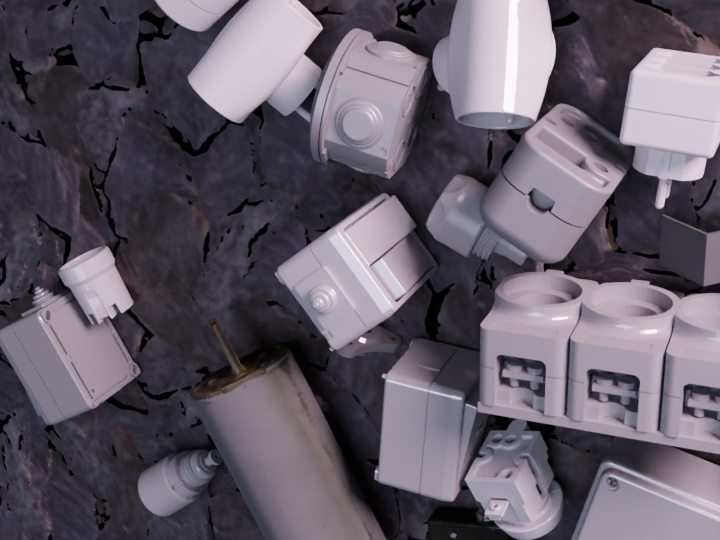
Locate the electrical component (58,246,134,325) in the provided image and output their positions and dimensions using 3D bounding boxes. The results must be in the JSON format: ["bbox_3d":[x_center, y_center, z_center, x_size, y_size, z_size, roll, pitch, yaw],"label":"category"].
[{"bbox_3d":[-0.191,0.011,0.782,0.040,0.040,0.046,-17,107,29],"label":"electrical component"}]

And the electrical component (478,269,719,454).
[{"bbox_3d":[0.151,0.045,0.607,0.150,0.089,0.061,7,113,22],"label":"electrical component"}]

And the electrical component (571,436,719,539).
[{"bbox_3d":[0.188,0.169,0.660,0.109,0.056,0.108,21,118,16],"label":"electrical component"}]

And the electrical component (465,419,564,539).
[{"bbox_3d":[0.101,0.138,0.688,0.048,0.066,0.055,-6,124,38],"label":"electrical component"}]

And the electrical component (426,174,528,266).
[{"bbox_3d":[0.074,-0.026,0.642,0.062,0.043,0.043,32,120,9],"label":"electrical component"}]

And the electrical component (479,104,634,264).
[{"bbox_3d":[0.106,-0.045,0.588,0.054,0.095,0.059,36,121,8],"label":"electrical component"}]

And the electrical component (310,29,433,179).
[{"bbox_3d":[0.006,-0.095,0.625,0.051,0.080,0.080,20,117,11],"label":"electrical component"}]

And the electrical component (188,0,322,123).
[{"bbox_3d":[-0.050,-0.121,0.658,0.079,0.044,0.077,38,106,-20],"label":"electrical component"}]

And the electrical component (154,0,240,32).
[{"bbox_3d":[-0.112,-0.220,0.644,0.074,0.052,0.138,-34,94,31],"label":"electrical component"}]

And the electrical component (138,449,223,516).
[{"bbox_3d":[-0.133,0.156,0.812,0.078,0.040,0.040,-34,94,31],"label":"electrical component"}]

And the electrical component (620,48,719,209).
[{"bbox_3d":[0.166,-0.071,0.568,0.047,0.066,0.076,13,115,20],"label":"electrical component"}]

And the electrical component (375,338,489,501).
[{"bbox_3d":[0.050,0.102,0.693,0.061,0.062,0.096,12,115,20],"label":"electrical component"}]

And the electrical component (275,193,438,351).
[{"bbox_3d":[0.000,0.000,0.655,0.061,0.096,0.061,-34,93,31],"label":"electrical component"}]

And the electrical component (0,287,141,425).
[{"bbox_3d":[-0.223,0.058,0.802,0.061,0.062,0.096,-23,99,30],"label":"electrical component"}]

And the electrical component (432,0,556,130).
[{"bbox_3d":[0.067,-0.118,0.603,0.079,0.044,0.077,-3,82,60],"label":"electrical component"}]
